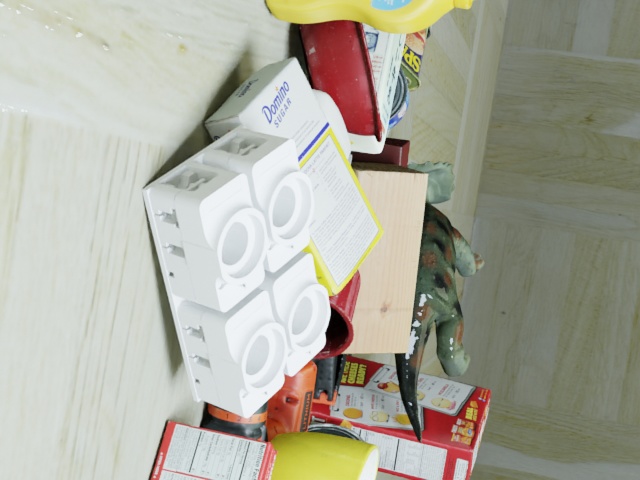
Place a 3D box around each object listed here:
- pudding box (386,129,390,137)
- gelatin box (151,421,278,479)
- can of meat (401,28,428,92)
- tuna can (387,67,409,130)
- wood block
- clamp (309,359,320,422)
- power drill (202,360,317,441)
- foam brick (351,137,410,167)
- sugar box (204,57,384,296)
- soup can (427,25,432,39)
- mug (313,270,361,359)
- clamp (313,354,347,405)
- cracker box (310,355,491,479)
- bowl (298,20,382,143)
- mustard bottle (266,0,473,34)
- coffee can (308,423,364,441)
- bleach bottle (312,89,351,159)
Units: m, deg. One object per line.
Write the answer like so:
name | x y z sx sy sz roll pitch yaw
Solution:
pudding box | 0.067 -0.175 1.330 0.113 0.039 0.090 73 31 -57
gelatin box | -0.084 0.187 0.828 0.030 0.089 0.073 70 32 -65
can of meat | 0.080 -0.233 1.242 0.102 0.058 0.084 36 57 -42
tuna can | 0.056 -0.162 1.187 0.033 0.086 0.086 51 49 -74
wood block | 0.055 0.018 1.217 0.090 0.090 0.206 -153 -113 -65
clamp | -0.017 0.125 1.169 0.120 0.039 0.171 133 -39 -87
power drill | -0.057 0.157 0.999 0.187 0.057 0.184 -12 115 -72
foam brick | 0.066 -0.097 1.290 0.051 0.078 0.053 -39 136 -68
sugar box | -0.017 -0.048 0.867 0.093 0.048 0.176 -51 121 -41
soup can | 0.120 -0.318 1.386 0.068 0.068 0.102 61 39 -69
mug | -0.005 0.069 1.092 0.081 0.093 0.117 -73 171 -46
clamp | 0.020 0.096 1.319 0.164 0.036 0.210 71 27 -62
cracker box | 0.097 0.229 1.351 0.164 0.214 0.072 -50 149 -64
bowl | 0.015 -0.166 1.008 0.162 0.055 0.162 170 -92 -90
mustard bottle | 0.055 -0.225 0.905 0.058 0.192 0.096 51 50 -72
coffee can | 0.004 0.302 1.251 0.102 0.103 0.140 -60 155 -56
bleach bottle | -0.043 -0.008 0.928 0.102 0.068 0.250 67 36 -54
